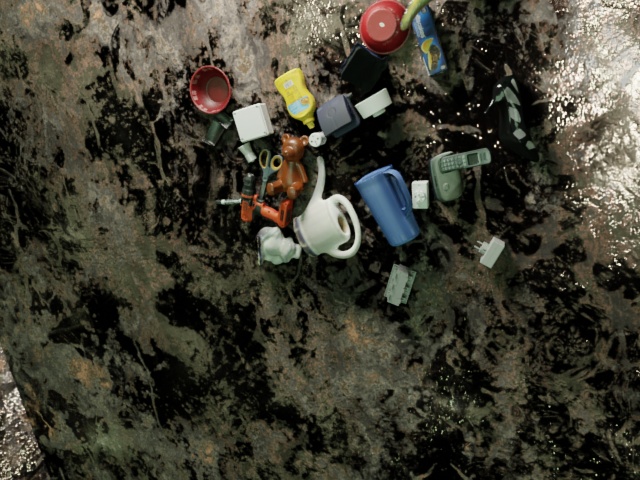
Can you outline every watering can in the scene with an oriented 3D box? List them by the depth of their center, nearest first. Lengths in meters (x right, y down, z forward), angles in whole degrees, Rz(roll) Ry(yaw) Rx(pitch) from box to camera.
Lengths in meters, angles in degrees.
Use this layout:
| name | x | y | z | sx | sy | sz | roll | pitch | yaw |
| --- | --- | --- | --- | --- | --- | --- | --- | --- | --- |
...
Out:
| name | x | y | z | sx | sy | sz | roll | pitch | yaw |
| --- | --- | --- | --- | --- | --- | --- | --- | --- | --- |
| watering can | 0.005 | -0.087 | 1.734 | 0.222 | 0.350 | 0.104 | -29 | -10 | 24 |

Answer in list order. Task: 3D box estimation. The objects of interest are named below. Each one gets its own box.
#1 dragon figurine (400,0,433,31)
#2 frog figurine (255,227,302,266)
| name | x | y | z | sx | sy | sz | roll | pitch | yaw |
| --- | --- | --- | --- | --- | --- | --- | --- | --- | --- |
| dragon figurine | 0.388 | -0.747 | 1.403 | 0.243 | 0.406 | 0.123 | 18 | 13 | 6 |
| frog figurine | -0.149 | 0.019 | 1.830 | 0.160 | 0.137 | 0.123 | -6 | 7 | -15 |
